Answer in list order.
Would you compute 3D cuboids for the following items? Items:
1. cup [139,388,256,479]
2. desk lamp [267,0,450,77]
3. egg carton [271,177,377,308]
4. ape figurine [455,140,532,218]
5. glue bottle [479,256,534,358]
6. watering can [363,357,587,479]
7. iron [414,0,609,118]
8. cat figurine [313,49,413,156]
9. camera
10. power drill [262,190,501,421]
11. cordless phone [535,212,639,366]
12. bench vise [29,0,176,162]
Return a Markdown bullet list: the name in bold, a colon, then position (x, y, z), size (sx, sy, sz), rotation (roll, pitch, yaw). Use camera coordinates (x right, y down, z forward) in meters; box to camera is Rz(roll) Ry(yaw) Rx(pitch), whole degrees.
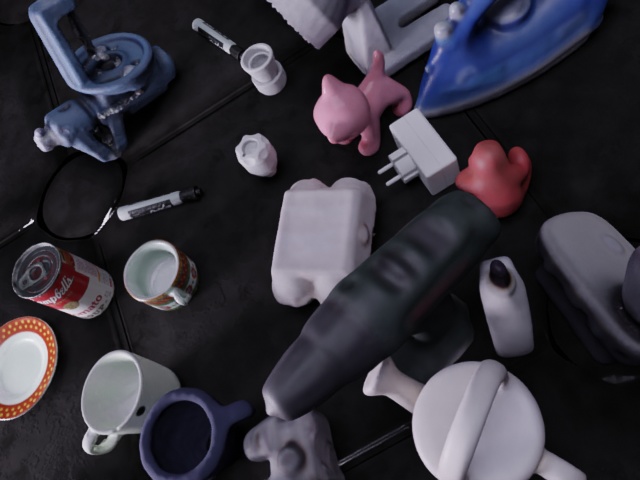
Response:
- **cup**: position (-0.105, 0.194, 0.572), size (0.117, 0.095, 0.091), rotation (-28, 62, 7)
- **desk lamp**: position (0.040, -0.287, 0.653), size (0.203, 0.214, 0.117), rotation (-33, 61, 4)
- **egg carton**: position (0.006, 0.002, 0.627), size (0.107, 0.070, 0.150), rotation (0, 68, 20)
- **ape figurine**: position (0.175, -0.069, 0.582), size (0.077, 0.092, 0.076), rotation (-6, 66, 18)
- **glue bottle**: position (0.157, 0.049, 0.493), size (0.037, 0.173, 0.078), rotation (-16, 64, 14)
- **watering can**: position (0.117, 0.148, 0.454), size (0.172, 0.194, 0.101), rotation (0, 69, 20)
- **iron**: position (0.197, -0.248, 0.621), size (0.258, 0.142, 0.118), rotation (-38, 61, 2)
- **cat figurine**: position (0.041, -0.156, 0.653), size (0.067, 0.118, 0.128), rotation (31, 82, 28)
- **camera**: position (-0.050, 0.241, 0.529), size (0.136, 0.101, 0.143), rotation (-20, 63, 11)
- **power drill**: position (0.069, 0.073, 0.495), size (0.075, 0.209, 0.230), rotation (38, 85, 29)
- **cordless phone**: position (0.243, 0.021, 0.466), size (0.094, 0.185, 0.147), rotation (-35, 61, 4)
- **bench vise**: position (-0.302, -0.211, 0.741), size (0.121, 0.220, 0.207), rotation (16, 75, 25)
